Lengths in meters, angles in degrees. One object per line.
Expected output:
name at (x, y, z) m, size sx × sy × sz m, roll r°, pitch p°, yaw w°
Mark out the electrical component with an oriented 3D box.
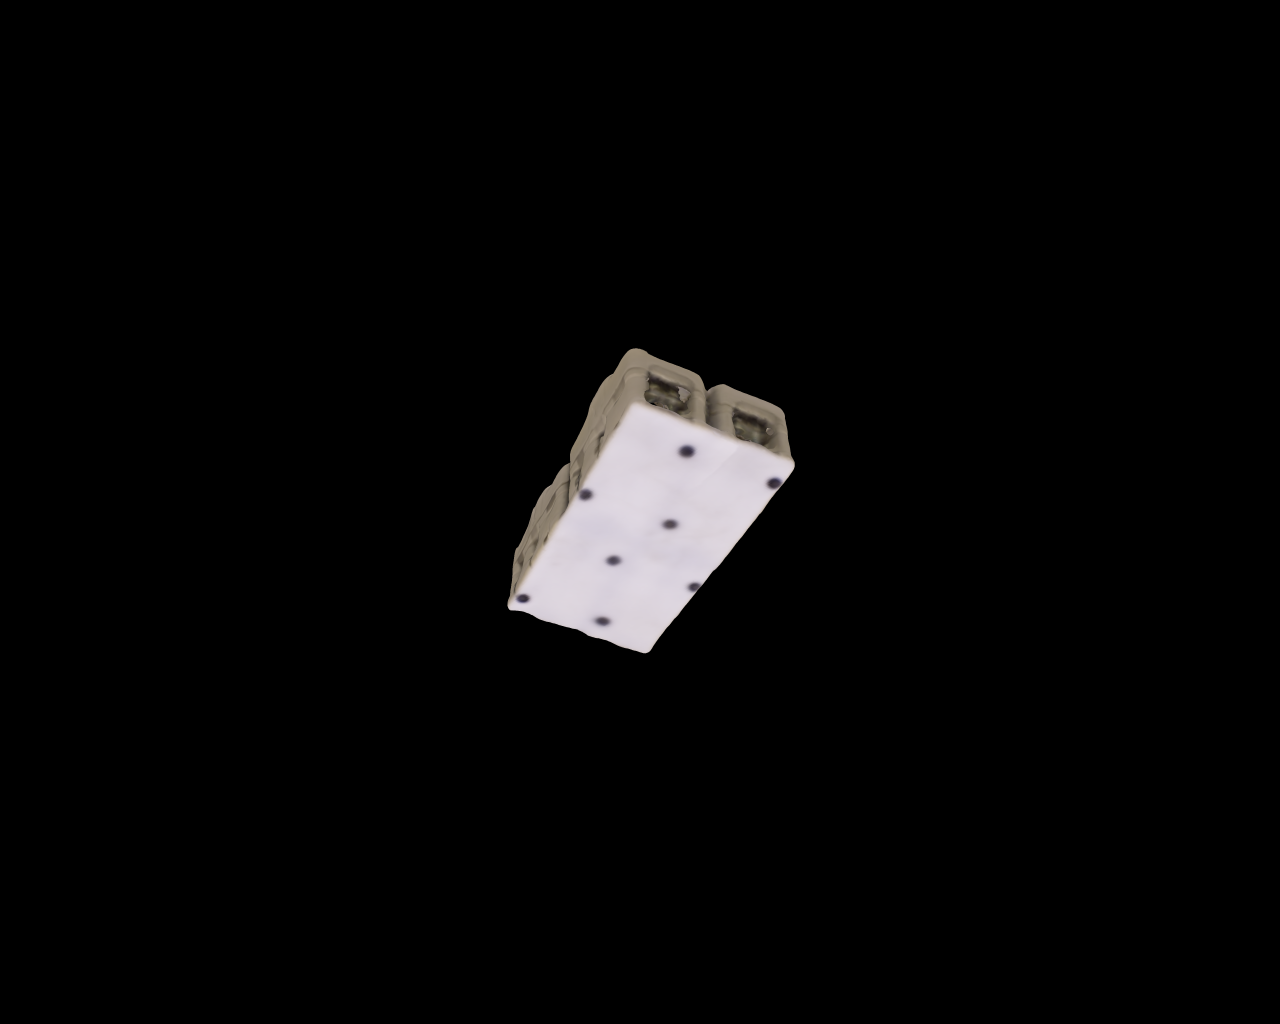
electrical component at (0.001, -0.003, 0.650) m, size 0.105 × 0.060 × 0.186 m, roll 20°, pitch -50°, yaw -17°
